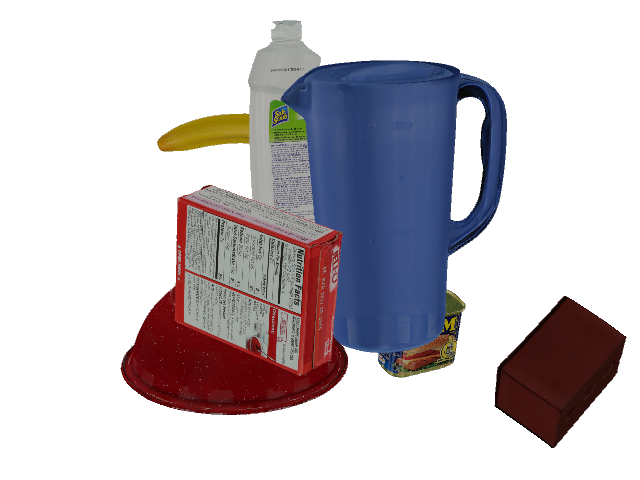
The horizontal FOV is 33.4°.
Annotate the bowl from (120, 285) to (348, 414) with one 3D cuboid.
[{"bbox_3d":[-0.060,0.062,0.753,0.162,0.055,0.162,1,19,0],"label":"bowl"}]

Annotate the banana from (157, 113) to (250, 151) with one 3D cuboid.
[{"bbox_3d":[-0.100,-0.129,1.312,0.198,0.037,0.069,6,40,15],"label":"banana"}]

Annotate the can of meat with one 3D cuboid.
[{"bbox_3d":[0.122,0.114,1.306,0.101,0.084,0.057,-9,30,-25],"label":"can of meat"}]

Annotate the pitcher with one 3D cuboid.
[{"bbox_3d":[0.064,-0.032,0.921,0.149,0.243,0.144,14,24,42],"label":"pitcher"}]

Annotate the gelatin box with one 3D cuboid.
[{"bbox_3d":[-0.033,0.019,0.547,0.089,0.073,0.030,19,28,30],"label":"gelatin box"}]

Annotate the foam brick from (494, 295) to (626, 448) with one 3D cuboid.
[{"bbox_3d":[0.161,0.089,0.721,0.051,0.053,0.078,34,62,29],"label":"foam brick"}]

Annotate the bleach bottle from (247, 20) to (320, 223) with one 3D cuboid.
[{"bbox_3d":[-0.023,-0.101,1.113,0.102,0.251,0.068,-6,14,-18],"label":"bleach bottle"}]
